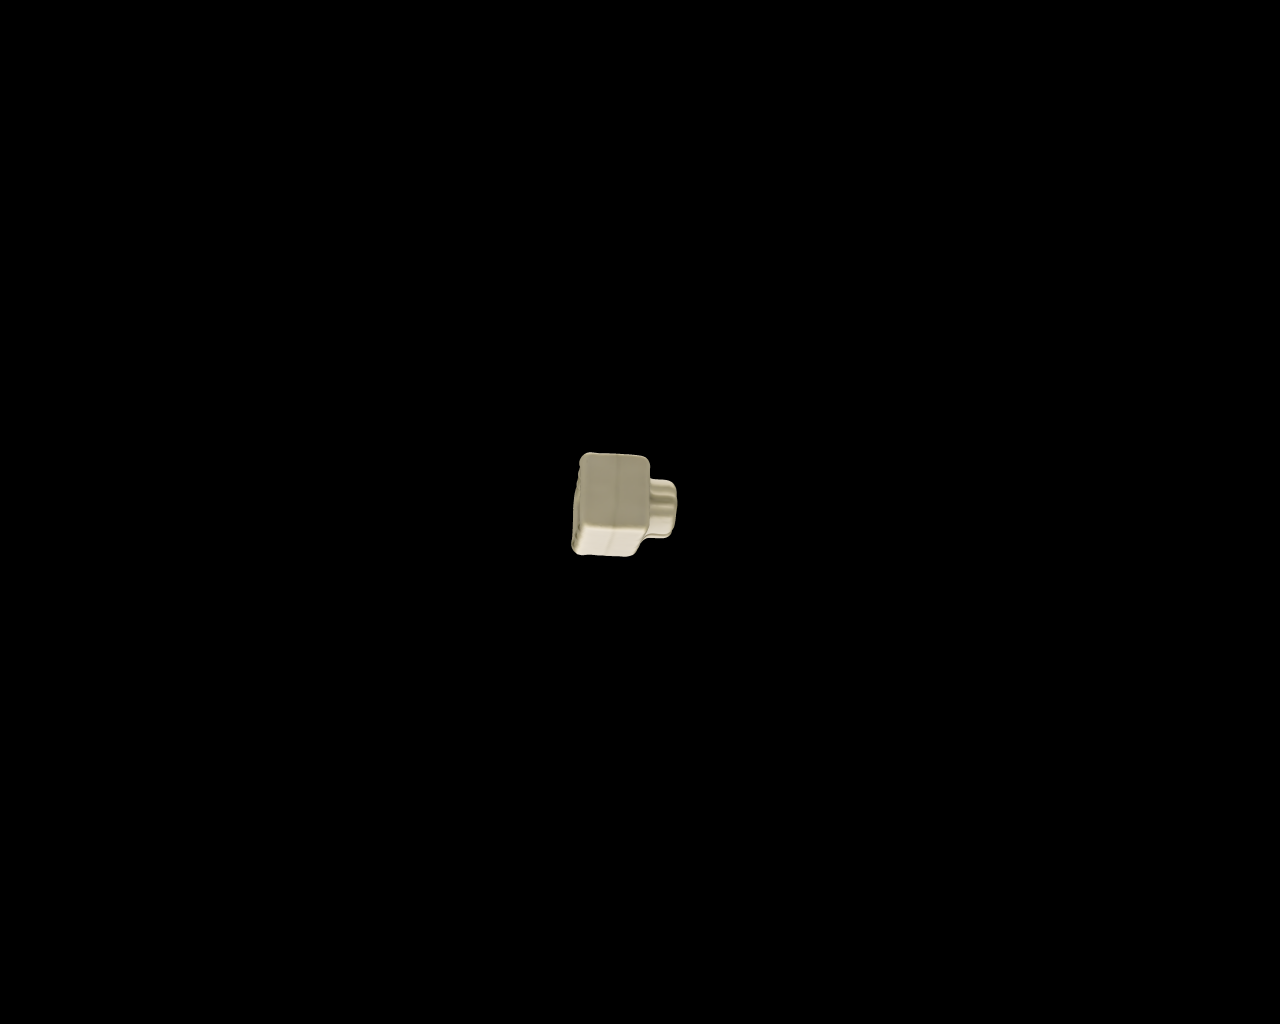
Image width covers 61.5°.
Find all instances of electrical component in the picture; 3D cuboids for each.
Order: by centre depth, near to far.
[{"bbox_3d":[0.001,-0.003,0.650,0.077,0.047,0.065,2,-18,-7],"label":"electrical component"}]
